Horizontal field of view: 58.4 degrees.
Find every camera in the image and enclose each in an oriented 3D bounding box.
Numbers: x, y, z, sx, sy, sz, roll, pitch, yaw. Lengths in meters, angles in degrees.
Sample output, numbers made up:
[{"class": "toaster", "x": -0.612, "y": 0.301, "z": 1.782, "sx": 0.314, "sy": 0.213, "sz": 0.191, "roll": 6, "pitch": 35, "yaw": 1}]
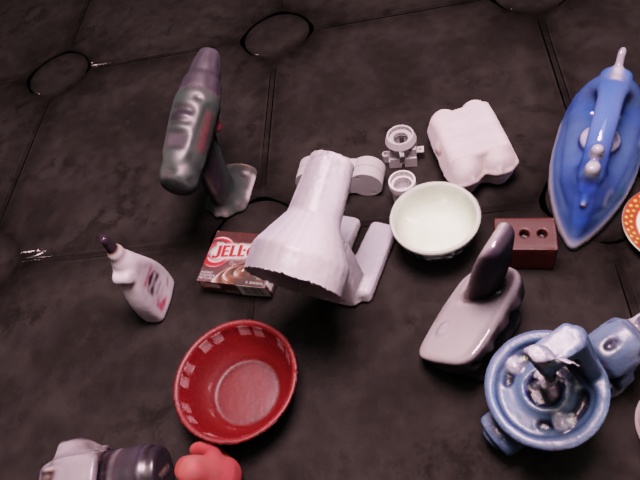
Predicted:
[{"class": "camera", "x": -0.249, "y": 0.297, "z": 0.666, "sx": 0.136, "sy": 0.101, "sz": 0.143, "roll": -13, "pitch": 54, "yaw": 6}]

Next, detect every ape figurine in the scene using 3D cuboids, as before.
[{"class": "ape figurine", "x": -0.136, "y": 0.270, "z": 0.660, "sx": 0.076, "sy": 0.092, "sz": 0.078, "roll": 6, "pitch": 58, "yaw": 18}]

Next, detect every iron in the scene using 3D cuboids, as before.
[{"class": "iron", "x": 0.373, "y": -0.127, "z": 0.766, "sx": 0.118, "sy": 0.142, "sz": 0.258, "roll": 13, "pitch": 61, "yaw": 22}]

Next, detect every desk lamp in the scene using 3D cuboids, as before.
[{"class": "desk lamp", "x": 0.007, "y": 0.003, "z": 0.729, "sx": 0.117, "sy": 0.214, "sz": 0.203, "roll": 12, "pitch": 61, "yaw": 22}]

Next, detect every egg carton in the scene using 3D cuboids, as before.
[{"class": "egg carton", "x": 0.224, "y": -0.143, "z": 0.860, "sx": 0.107, "sy": 0.069, "sz": 0.150, "roll": -17, "pitch": 54, "yaw": 3}]

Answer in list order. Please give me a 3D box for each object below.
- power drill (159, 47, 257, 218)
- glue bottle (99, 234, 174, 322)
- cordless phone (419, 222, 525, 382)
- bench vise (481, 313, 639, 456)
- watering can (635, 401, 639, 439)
[{"class": "power drill", "x": -0.168, "y": -0.144, "z": 0.877, "sx": 0.075, "sy": 0.209, "sz": 0.229, "roll": 1, "pitch": 57, "yaw": 16}, {"class": "glue bottle", "x": -0.258, "y": 0.045, "z": 0.794, "sx": 0.037, "sy": 0.173, "sz": 0.078, "roll": -4, "pitch": 56, "yaw": 12}, {"class": "cordless phone", "x": 0.175, "y": 0.069, "z": 0.658, "sx": 0.093, "sy": 0.185, "sz": 0.148, "roll": 23, "pitch": 65, "yaw": 27}, {"class": "bench vise", "x": 0.251, "y": 0.118, "z": 0.584, "sx": 0.121, "sy": 0.220, "sz": 0.208, "roll": 35, "pitch": 71, "yaw": 31}, {"class": "watering can", "x": 0.371, "y": 0.148, "z": 0.548, "sx": 0.101, "sy": 0.194, "sz": 0.172, "roll": -31, "pitch": 55, "yaw": -7}]
